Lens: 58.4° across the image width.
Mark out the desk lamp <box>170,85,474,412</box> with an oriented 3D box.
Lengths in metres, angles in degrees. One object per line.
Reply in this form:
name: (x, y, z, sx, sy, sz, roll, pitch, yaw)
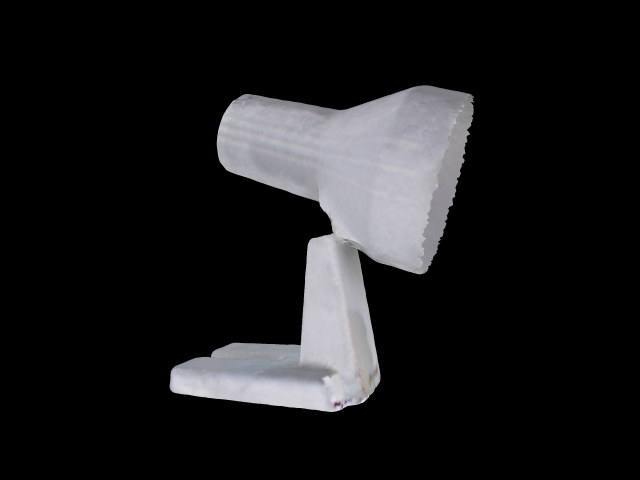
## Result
desk lamp: (0.004, 0.001, 0.400, 0.202, 0.213, 0.118, 0, 0, 17)
